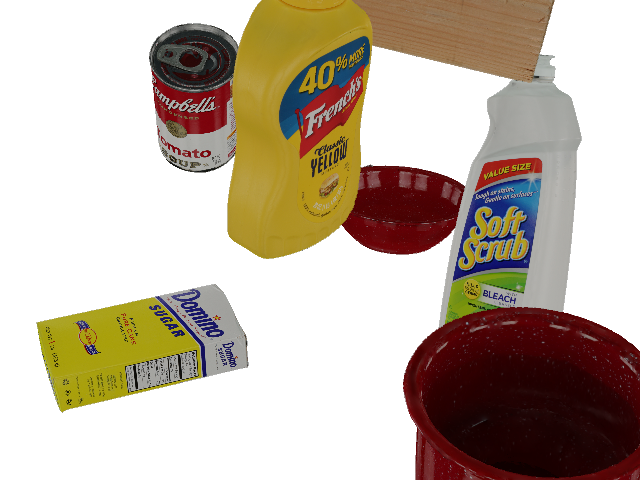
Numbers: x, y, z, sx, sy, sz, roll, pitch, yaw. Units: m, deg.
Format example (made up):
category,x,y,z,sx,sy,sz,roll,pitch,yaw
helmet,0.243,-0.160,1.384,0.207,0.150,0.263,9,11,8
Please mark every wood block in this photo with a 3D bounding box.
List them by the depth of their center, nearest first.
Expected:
category,x,y,z,sx,sy,sz,roll,pitch,yaw
wood block,0.071,-0.198,0.788,0.206,0.090,0.091,15,-27,9

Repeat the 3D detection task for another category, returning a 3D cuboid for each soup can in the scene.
category,x,y,z,sx,sy,sz,roll,pitch,yaw
soup can,-0.097,-0.109,0.833,0.068,0.068,0.102,0,-33,-5

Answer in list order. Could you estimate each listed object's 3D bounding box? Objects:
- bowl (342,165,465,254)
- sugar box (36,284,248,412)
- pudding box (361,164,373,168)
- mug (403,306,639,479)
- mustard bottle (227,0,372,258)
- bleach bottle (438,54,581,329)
category,x,y,z,sx,sy,sz,roll,pitch,yaw
bowl,0.083,-0.028,1.165,0.162,0.055,0.162,3,25,-2
sugar box,-0.164,0.095,0.981,0.176,0.048,0.093,-14,35,-17
pudding box,0.060,-0.062,1.510,0.113,0.039,0.090,-23,38,-33
mug,0.089,0.086,0.398,0.117,0.081,0.093,4,36,9
mustard bottle,-0.010,-0.086,0.621,0.058,0.192,0.096,32,46,30
bleach bottle,0.148,-0.020,0.838,0.103,0.251,0.067,14,16,39
